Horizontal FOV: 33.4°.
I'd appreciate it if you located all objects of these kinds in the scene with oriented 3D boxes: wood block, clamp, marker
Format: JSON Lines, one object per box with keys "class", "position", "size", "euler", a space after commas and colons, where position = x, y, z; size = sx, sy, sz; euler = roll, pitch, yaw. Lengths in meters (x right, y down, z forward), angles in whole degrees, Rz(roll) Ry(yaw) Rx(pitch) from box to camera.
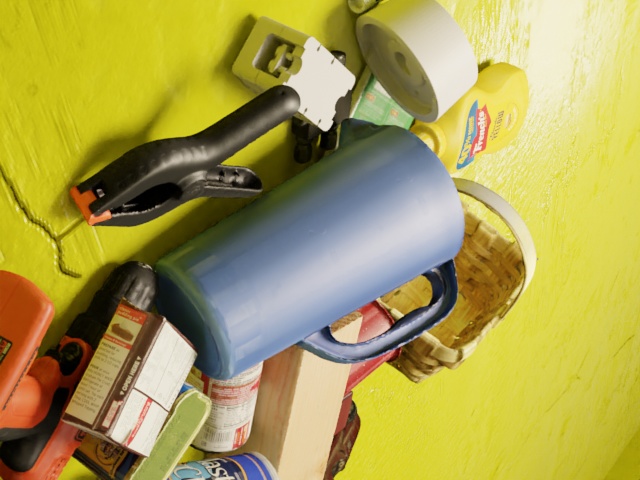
{"class": "wood block", "position": [-0.038, 0.149, 1.013], "size": [0.090, 0.090, 0.206], "euler": [-27, 138, -47]}
{"class": "clamp", "position": [-0.095, -0.045, 0.766], "size": [0.171, 0.039, 0.120], "euler": [-24, 153, -22]}
{"class": "marker", "position": [0.067, -0.224, 0.919], "size": [0.120, 0.020, 0.020], "euler": [-37, 144, -38]}

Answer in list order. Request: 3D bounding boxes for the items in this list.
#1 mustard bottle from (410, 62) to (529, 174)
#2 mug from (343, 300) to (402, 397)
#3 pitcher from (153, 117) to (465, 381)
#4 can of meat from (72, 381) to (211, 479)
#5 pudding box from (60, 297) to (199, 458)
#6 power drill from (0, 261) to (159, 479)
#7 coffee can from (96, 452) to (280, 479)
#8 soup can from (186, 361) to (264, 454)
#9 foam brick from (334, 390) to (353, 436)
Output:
{"class": "mustard bottle", "position": [0.147, -0.120, 1.109], "size": [0.191, 0.058, 0.096], "euler": [-28, 138, -46]}
{"class": "mug", "position": [0.016, 0.110, 1.086], "size": [0.081, 0.093, 0.117], "euler": [-36, 180, -30]}
{"class": "pitcher", "position": [-0.005, 0.020, 0.865], "size": [0.242, 0.149, 0.145], "euler": [-30, 136, -27]}
{"class": "can of meat", "position": [-0.146, 0.140, 0.829], "size": [0.102, 0.084, 0.057], "euler": [-57, 152, -8]}
{"class": "pudding box", "position": [-0.129, 0.099, 0.744], "size": [0.113, 0.039, 0.090], "euler": [77, 36, -72]}
{"class": "power drill", "position": [-0.180, 0.079, 0.711], "size": [0.184, 0.057, 0.187], "euler": [-63, 165, -11]}
{"class": "coffee can", "position": [-0.112, 0.240, 0.909], "size": [0.140, 0.103, 0.103], "euler": [-1, 119, -33]}
{"class": "soup can", "position": [-0.087, 0.128, 0.935], "size": [0.068, 0.069, 0.102], "euler": [-27, 138, -47]}
{"class": "foam brick", "position": [-0.011, 0.184, 1.132], "size": [0.078, 0.053, 0.051], "euler": [-29, 139, -44]}
